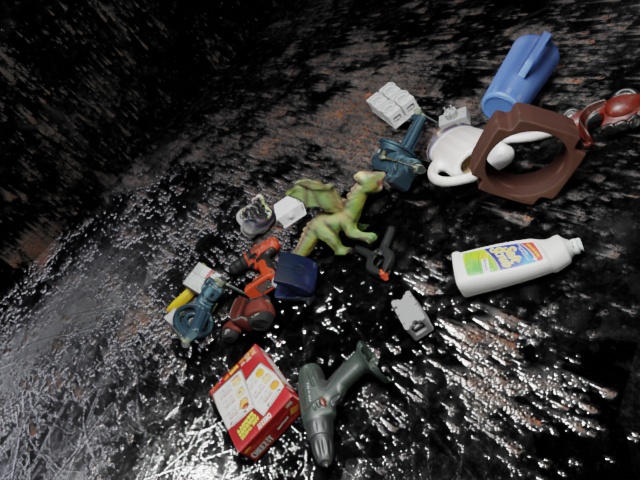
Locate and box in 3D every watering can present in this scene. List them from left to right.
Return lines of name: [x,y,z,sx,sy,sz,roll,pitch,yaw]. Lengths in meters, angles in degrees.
watering can: [0.420,-0.238,1.319,0.348,0.102,0.228,-26,33,-5]

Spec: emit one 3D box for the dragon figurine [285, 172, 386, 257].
dragon figurine: [0.004,-0.069,1.369,0.407,0.239,0.125,-23,29,25]

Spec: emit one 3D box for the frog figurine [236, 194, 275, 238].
frog figurine: [-0.221,-0.066,1.730,0.157,0.122,0.140,129,159,-62]
